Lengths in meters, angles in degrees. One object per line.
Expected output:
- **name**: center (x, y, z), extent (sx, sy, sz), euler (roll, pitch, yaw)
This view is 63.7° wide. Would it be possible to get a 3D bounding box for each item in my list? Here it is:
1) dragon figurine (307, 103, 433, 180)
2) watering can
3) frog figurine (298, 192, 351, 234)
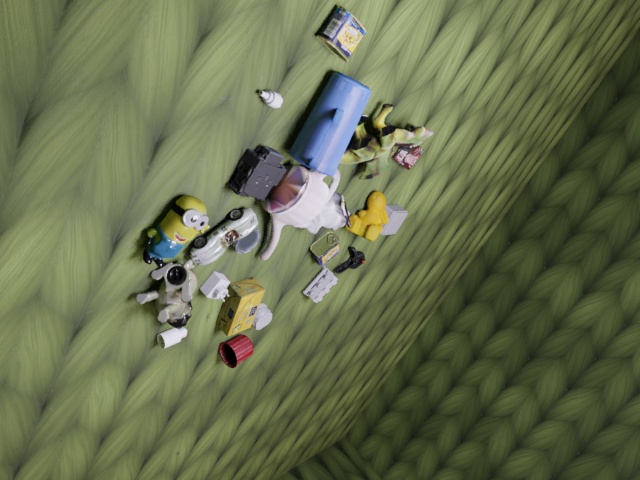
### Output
- **dragon figurine**: center (0.147, -0.250, 1.525), extent (0.411, 0.124, 0.238), euler (-28, 147, -2)
- **watering can**: center (-0.085, -0.082, 1.425), extent (0.346, 0.105, 0.222), euler (-46, 152, 6)
- **frog figurine**: center (0.005, -0.080, 1.589), extent (0.159, 0.124, 0.135), euler (-12, 161, 8)
